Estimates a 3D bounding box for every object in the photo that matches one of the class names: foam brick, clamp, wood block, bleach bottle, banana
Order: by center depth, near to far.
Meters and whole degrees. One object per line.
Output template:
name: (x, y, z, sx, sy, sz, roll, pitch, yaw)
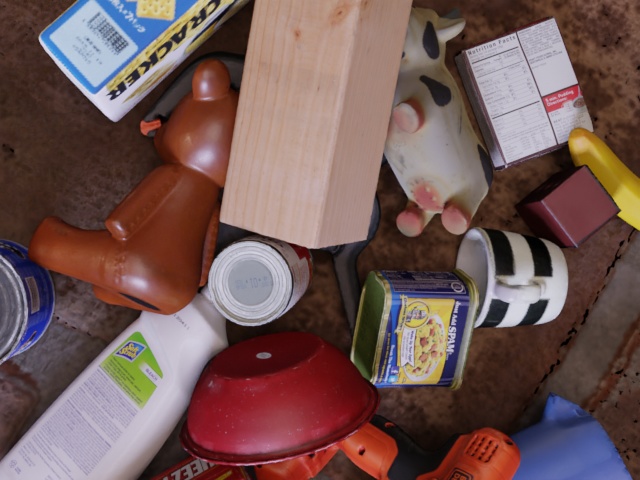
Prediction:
wood block: (-0.002, -0.106, 0.814, 0.090, 0.090, 0.206, 16, 103, 28)
bleach bottle: (-0.154, 0.137, 0.881, 0.103, 0.068, 0.251, 40, 84, 22)
clamp: (-0.006, 0.001, 0.910, 0.120, 0.039, 0.171, 8, 98, -10)
clamp: (-0.047, -0.112, 0.913, 0.210, 0.036, 0.164, -21, 98, -3)
foam brick: (0.212, -0.027, 0.919, 0.053, 0.078, 0.051, -39, 93, -7)
banana: (0.290, -0.036, 0.933, 0.197, 0.070, 0.037, 28, 54, -6)

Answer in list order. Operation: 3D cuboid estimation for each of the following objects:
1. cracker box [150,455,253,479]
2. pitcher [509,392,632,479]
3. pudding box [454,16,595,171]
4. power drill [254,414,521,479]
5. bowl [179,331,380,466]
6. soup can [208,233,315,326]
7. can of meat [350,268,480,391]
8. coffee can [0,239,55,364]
cracker box: (-0.094, 0.284, 0.853, 0.164, 0.072, 0.213, -29, 119, -5)
pitcher: (0.144, 0.251, 0.889, 0.243, 0.145, 0.149, -24, 48, -2)
pudding box: (0.179, -0.128, 0.935, 0.090, 0.039, 0.113, -20, 90, -3)
power drill: (0.040, 0.202, 0.845, 0.188, 0.057, 0.184, 22, 57, 34)
bowl: (-0.037, 0.114, 0.838, 0.162, 0.162, 0.055, -13, 105, -6)
soup can: (-0.045, 0.028, 0.847, 0.068, 0.102, 0.068, 1, 95, 9)
can of meat: (0.078, 0.075, 0.896, 0.083, 0.057, 0.102, 2, 109, -20)
coffee can: (-0.270, 0.050, 0.839, 0.102, 0.140, 0.103, 0, 90, -6)
